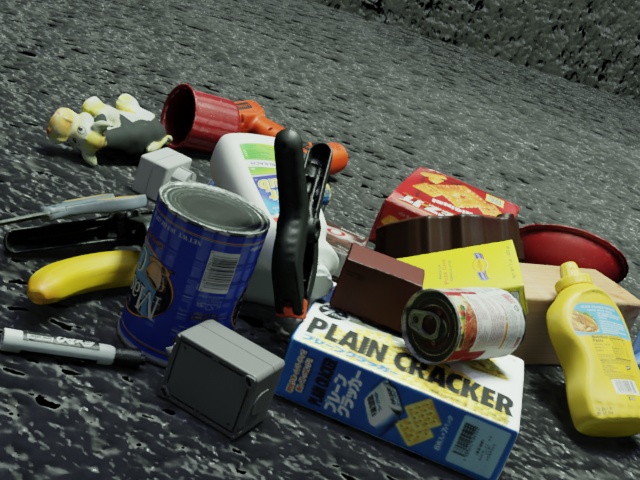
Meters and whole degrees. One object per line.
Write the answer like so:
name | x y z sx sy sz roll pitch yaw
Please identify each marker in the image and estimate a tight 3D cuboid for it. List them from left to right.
marker | -0.205 0.092 0.893 0.121 0.020 0.020 12 22 -22

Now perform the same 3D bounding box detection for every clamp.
clamp | -0.211 -0.011 1.091 0.165 0.036 0.210 -2 6 11
clamp | -0.022 -0.017 0.952 0.039 0.171 0.120 1 -10 22

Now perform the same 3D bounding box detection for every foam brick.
foam brick | 0.055 0.045 1.014 0.078 0.053 0.051 21 18 2

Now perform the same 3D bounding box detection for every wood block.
wood block | 0.264 0.086 1.248 0.205 0.091 0.090 5 25 -36

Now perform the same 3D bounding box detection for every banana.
banana | -0.208 0.032 0.996 0.070 0.037 0.197 -2 5 37

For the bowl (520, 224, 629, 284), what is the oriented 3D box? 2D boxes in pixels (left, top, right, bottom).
bowl | 0.314 0.044 1.385 0.162 0.055 0.162 17 -25 8

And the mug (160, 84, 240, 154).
mug | -0.173 -0.163 1.500 0.081 0.093 0.117 10 -14 -39

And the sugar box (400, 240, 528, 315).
sugar box | 0.125 0.052 1.137 0.176 0.048 0.093 -8 30 6

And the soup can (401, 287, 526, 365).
soup can | 0.133 0.078 0.981 0.102 0.068 0.069 1 27 -44

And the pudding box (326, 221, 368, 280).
pudding box | -0.008 0.002 1.282 0.113 0.039 0.090 25 20 12

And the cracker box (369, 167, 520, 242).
cracker box | 0.178 -0.025 1.479 0.164 0.072 0.213 24 21 11

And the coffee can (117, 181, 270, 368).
coffee can | -0.114 0.032 0.956 0.102 0.140 0.103 18 20 -7

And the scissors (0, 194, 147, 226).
scissors | -0.239 -0.028 1.028 0.096 0.016 0.201 -3 8 16

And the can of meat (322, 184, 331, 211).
can of meat | -0.046 -0.069 1.392 0.102 0.057 0.083 40 24 23

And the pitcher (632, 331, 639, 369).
pitcher | 0.471 0.074 1.253 0.145 0.243 0.149 26 14 17

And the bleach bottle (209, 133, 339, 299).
bleach bottle | -0.036 -0.023 1.103 0.102 0.068 0.251 7 30 -28

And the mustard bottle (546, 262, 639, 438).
mustard bottle | 0.287 0.110 1.126 0.096 0.058 0.191 7 57 -29

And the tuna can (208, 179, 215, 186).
tuna can | -0.099 -0.047 1.292 0.086 0.034 0.086 34 23 -17

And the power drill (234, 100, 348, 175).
power drill | -0.075 -0.138 1.558 0.188 0.057 0.184 33 26 26
